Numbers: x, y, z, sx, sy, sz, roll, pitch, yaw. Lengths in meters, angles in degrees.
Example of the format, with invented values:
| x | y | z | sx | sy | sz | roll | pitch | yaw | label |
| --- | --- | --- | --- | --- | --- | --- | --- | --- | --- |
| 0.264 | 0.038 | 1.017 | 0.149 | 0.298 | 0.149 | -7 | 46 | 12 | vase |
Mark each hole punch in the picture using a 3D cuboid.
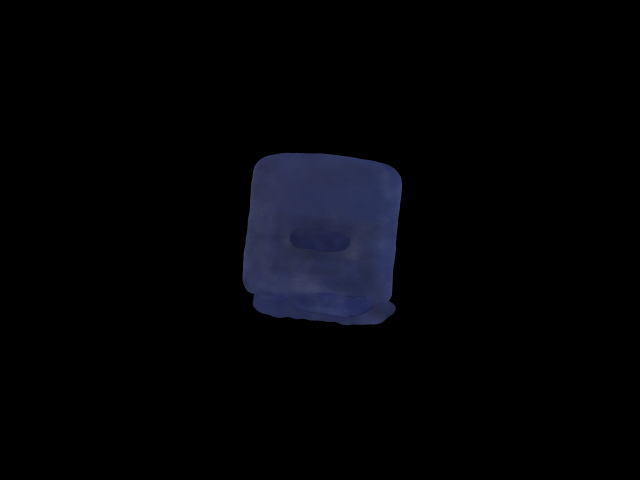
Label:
| x | y | z | sx | sy | sz | roll | pitch | yaw | label |
| --- | --- | --- | --- | --- | --- | --- | --- | --- | --- |
| 0.004 | 0.001 | 0.400 | 0.108 | 0.091 | 0.101 | 4 | 62 | 3 | hole punch |
